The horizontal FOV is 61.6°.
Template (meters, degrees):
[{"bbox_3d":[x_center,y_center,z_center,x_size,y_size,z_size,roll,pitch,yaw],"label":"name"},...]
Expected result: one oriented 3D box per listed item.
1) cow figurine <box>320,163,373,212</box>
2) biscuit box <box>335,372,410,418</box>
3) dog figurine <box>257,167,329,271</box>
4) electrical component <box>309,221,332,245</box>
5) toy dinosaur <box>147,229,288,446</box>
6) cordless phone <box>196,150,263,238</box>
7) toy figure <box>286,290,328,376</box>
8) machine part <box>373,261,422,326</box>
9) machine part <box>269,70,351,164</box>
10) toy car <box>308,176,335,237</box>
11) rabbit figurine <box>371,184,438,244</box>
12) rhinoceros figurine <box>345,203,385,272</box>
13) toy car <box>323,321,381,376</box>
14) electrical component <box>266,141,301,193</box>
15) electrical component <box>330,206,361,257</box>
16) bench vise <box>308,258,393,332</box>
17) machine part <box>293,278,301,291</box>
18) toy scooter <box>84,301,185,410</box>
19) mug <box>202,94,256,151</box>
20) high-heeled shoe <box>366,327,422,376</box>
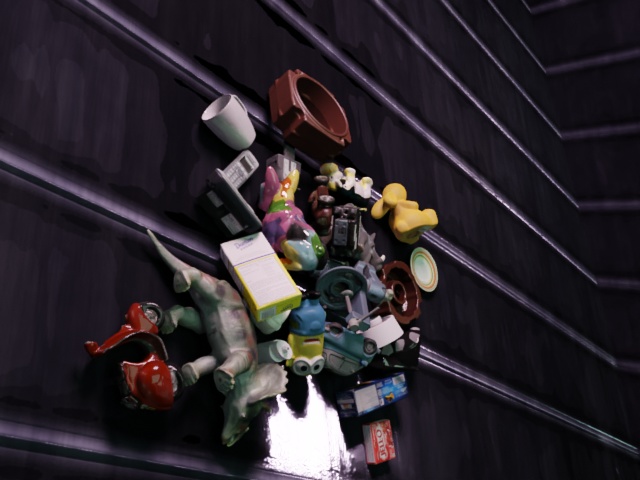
[{"bbox_3d":[0.062,-0.132,1.379,0.167,0.068,0.098,20,67,-39],"label":"cow figurine"},{"bbox_3d":[0.125,0.358,1.251,0.202,0.063,0.059,-2,76,-47],"label":"biscuit box"},{"bbox_3d":[-0.064,-0.046,1.135,0.108,0.192,0.219,-2,92,-40],"label":"dog figurine"},{"bbox_3d":[-0.003,-0.005,1.277,0.078,0.045,0.102,38,46,-4],"label":"electrical component"},{"bbox_3d":[-0.179,0.160,0.979,0.192,0.131,0.405,6,62,-63],"label":"toy dinosaur"},{"bbox_3d":[-0.159,-0.103,1.127,0.146,0.089,0.184,53,34,-17],"label":"cordless phone"},{"bbox_3d":[-0.026,0.192,1.108,0.089,0.082,0.180,-43,134,-82],"label":"toy figure"},{"bbox_3d":[0.198,0.142,1.418,0.179,0.056,0.179,21,59,-40],"label":"machine part"},{"bbox_3d":[-0.021,-0.302,1.305,0.201,0.087,0.201,25,42,-36],"label":"machine part"},{"bbox_3d":[0.000,-0.083,1.235,0.202,0.053,0.089,-100,-168,-63],"label":"toy car"},{"bbox_3d":[0.219,-0.083,1.510,0.162,0.122,0.173,0,60,-37],"label":"rabbit figurine"},{"bbox_3d":[0.093,0.002,1.358,0.190,0.073,0.112,61,31,-6],"label":"rhinoceros figurine"},{"bbox_3d":[0.046,0.246,1.187,0.161,0.109,0.103,28,73,-26],"label":"toy car"},{"bbox_3d":[-0.085,-0.169,1.249,0.074,0.048,0.119,15,64,-43],"label":"electrical component"},{"bbox_3d":[0.059,-0.021,1.231,0.134,0.058,0.114,-16,109,-79],"label":"electrical component"},{"bbox_3d":[0.079,0.131,1.221,0.223,0.129,0.241,34,22,-23],"label":"bench vise"},{"bbox_3d":[-0.068,0.121,1.141,0.138,0.084,0.039,50,23,-33],"label":"machine part"},{"bbox_3d":[-0.300,0.195,0.862,0.135,0.075,0.184,-10,79,-48],"label":"toy scooter"},{"bbox_3d":[-0.188,-0.253,1.160,0.107,0.081,0.109,52,35,-34],"label":"mug"},{"bbox_3d":[0.181,0.275,1.365,0.249,0.145,0.086,-48,145,-73],"label":"high-heeled shoe"}]
